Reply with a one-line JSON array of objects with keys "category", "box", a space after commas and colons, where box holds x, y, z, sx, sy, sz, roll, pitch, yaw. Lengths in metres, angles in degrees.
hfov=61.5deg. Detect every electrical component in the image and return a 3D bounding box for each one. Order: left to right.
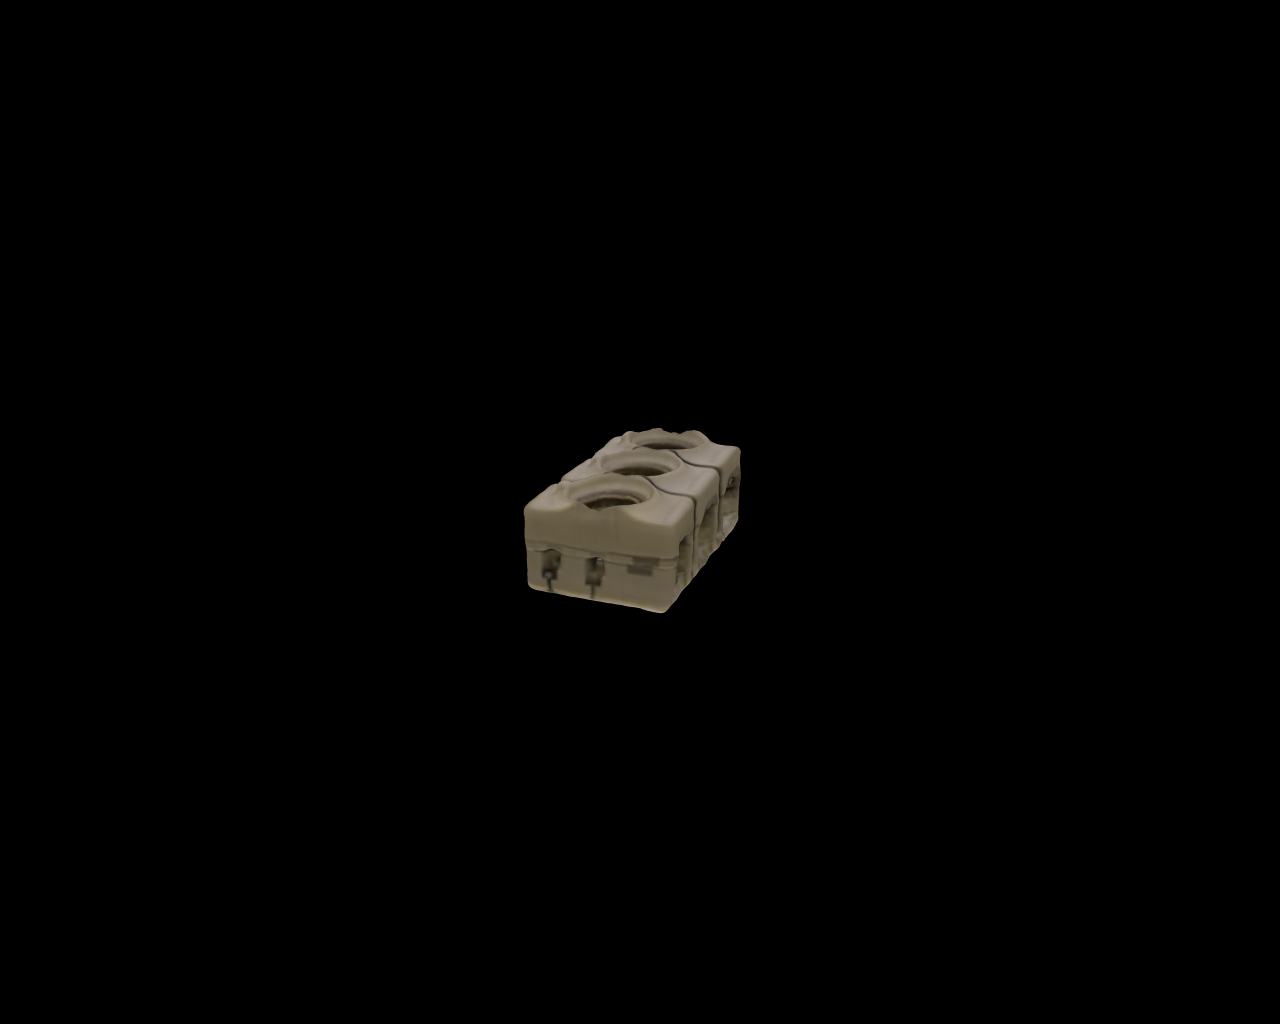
[{"category": "electrical component", "box": [0.001, -0.003, 0.650, 0.089, 0.061, 0.150, 7, 22, 18]}]
